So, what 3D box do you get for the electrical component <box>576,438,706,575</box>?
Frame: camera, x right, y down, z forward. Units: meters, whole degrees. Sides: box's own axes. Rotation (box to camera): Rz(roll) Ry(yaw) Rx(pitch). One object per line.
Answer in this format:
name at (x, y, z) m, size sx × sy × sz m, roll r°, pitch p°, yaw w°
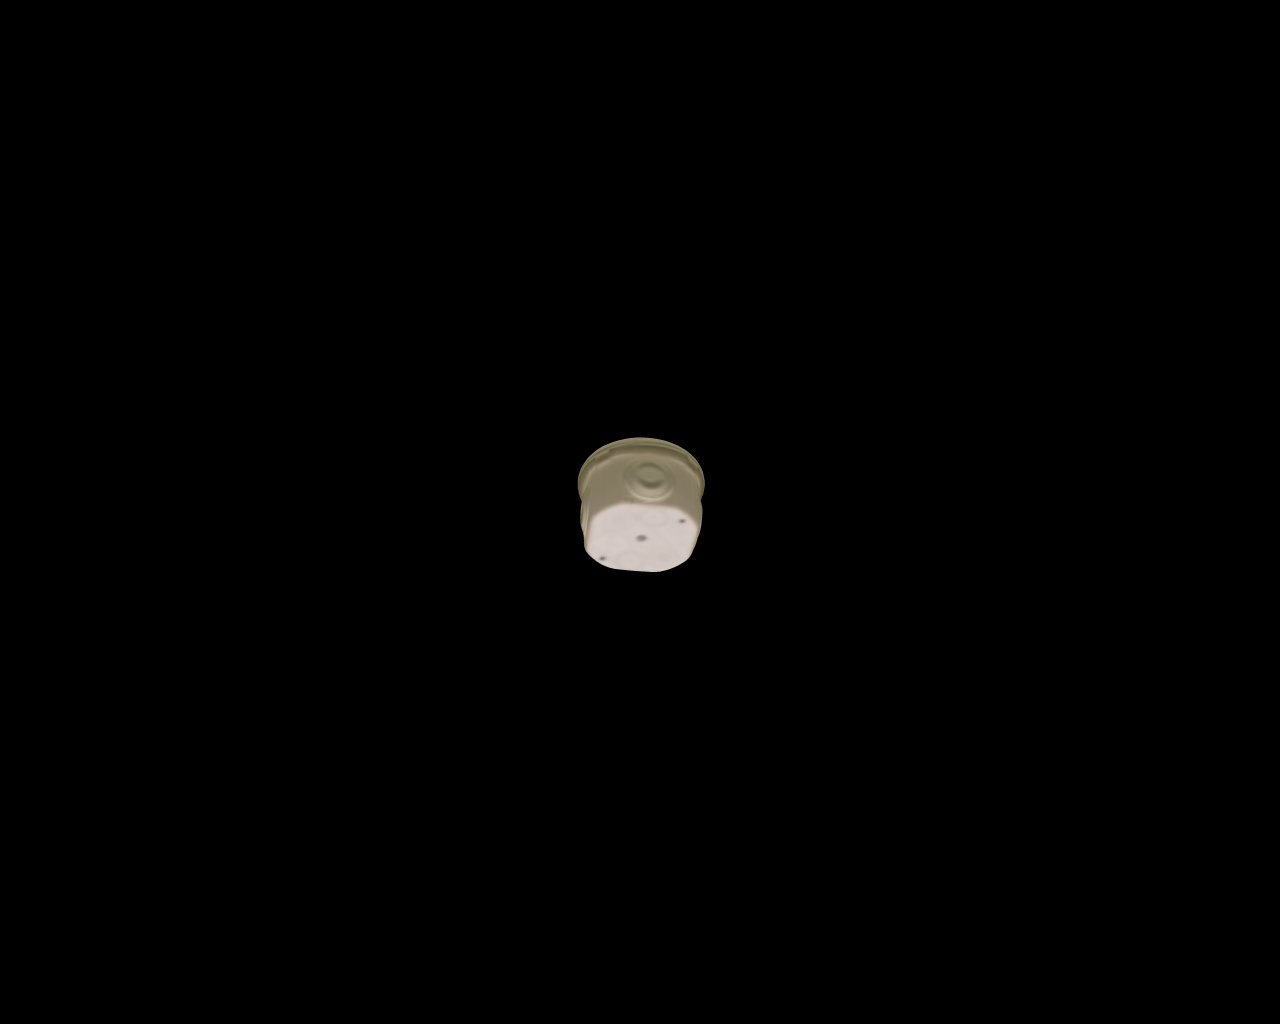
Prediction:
electrical component at (0.001, -0.003, 0.650) m, size 0.080 × 0.051 × 0.080 m, roll 0°, pitch -40°, yaw 0°
